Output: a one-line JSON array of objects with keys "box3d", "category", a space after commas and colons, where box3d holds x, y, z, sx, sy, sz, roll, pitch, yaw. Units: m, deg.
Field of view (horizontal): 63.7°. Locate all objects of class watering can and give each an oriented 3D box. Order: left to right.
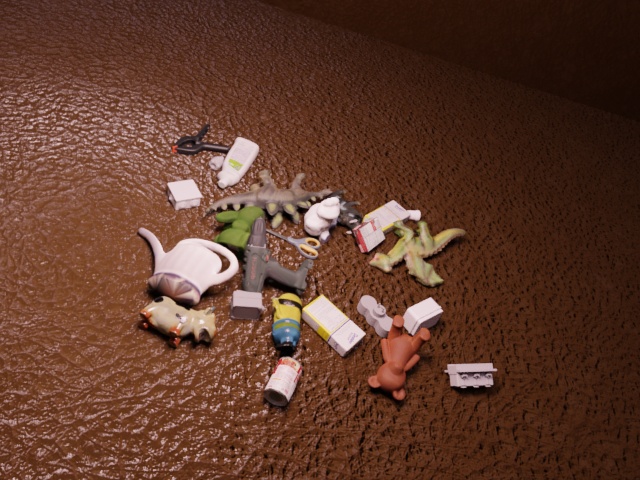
[{"box3d": [-0.411, 0.070, 1.472, 0.348, 0.101, 0.229, 14, 41, 12], "category": "watering can"}]

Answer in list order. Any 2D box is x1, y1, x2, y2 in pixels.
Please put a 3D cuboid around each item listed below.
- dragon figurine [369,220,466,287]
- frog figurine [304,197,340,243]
[{"box3d": [0.363, 0.054, 1.800, 0.410, 0.120, 0.248, 2, 62, -17], "category": "dragon figurine"}, {"box3d": [0.005, -0.087, 1.728, 0.124, 0.156, 0.139, 39, 66, 25], "category": "frog figurine"}]
